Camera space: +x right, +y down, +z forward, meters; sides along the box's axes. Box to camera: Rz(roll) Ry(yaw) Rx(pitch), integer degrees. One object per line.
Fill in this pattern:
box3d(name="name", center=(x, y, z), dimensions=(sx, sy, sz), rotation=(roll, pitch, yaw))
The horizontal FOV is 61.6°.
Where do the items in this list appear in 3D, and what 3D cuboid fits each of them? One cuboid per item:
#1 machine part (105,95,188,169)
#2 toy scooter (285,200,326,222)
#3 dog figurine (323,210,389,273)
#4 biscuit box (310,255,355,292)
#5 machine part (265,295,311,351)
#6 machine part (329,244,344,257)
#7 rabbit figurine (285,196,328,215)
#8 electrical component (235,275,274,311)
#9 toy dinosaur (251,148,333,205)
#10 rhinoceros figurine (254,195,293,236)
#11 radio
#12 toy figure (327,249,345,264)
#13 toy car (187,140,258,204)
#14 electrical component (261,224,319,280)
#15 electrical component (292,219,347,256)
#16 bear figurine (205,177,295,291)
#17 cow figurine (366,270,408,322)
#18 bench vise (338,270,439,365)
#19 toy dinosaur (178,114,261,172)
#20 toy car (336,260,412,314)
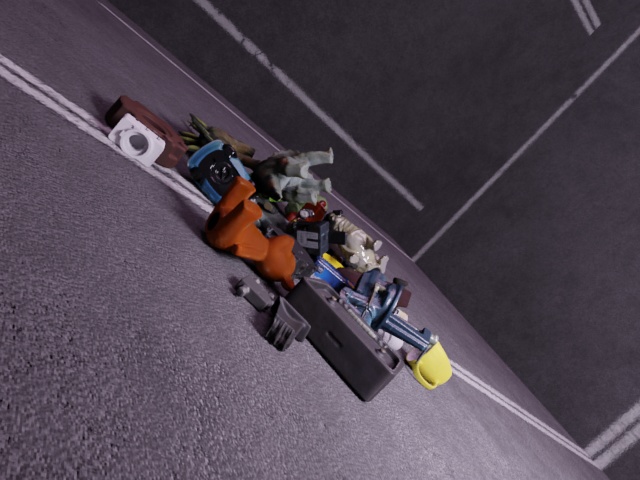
box3d(name="machine part", center=(-0.356, -0.225, 1.110), dimensions=(0.179, 0.056, 0.179), rotation=(40, 9, -8))
box3d(name="toy scooter", center=(-0.041, -0.052, 1.400), dimensions=(0.075, 0.135, 0.184), rotation=(46, 11, 5))
box3d(name="dog figurine", center=(0.087, 0.022, 1.470), dimensions=(0.191, 0.121, 0.172), rotation=(48, -28, 46))
box3d(name="biscuit box", center=(0.045, 0.117, 1.236), dimensions=(0.202, 0.059, 0.063), rotation=(40, 10, -15))
box3d(name="machine part", center=(-0.051, 0.130, 0.842), dimensions=(0.084, 0.039, 0.139), rotation=(53, 9, 1))
box3d(name="machine part", center=(0.048, 0.032, 1.571), dimensions=(0.243, 0.079, 0.079), rotation=(36, 12, -30))
box3d(name="rabbit figurine", center=(-0.043, -0.108, 1.592), dimensions=(0.159, 0.121, 0.170), rotation=(69, 2, -60))
box3d(name="electrical component", center=(-0.105, 0.087, 0.868), dimensions=(0.063, 0.021, 0.094), rotation=(44, 9, 3))
box3d(name="toy dinosaur", center=(-0.086, -0.145, 1.242), dimensions=(0.405, 0.192, 0.131), rotation=(-25, 113, -67))
box3d(name="rhinoceros figurine", center=(-0.132, -0.065, 1.267), dimensions=(0.190, 0.073, 0.112), rotation=(42, 11, -6))
box3d(name="radio", center=(0.043, 0.169, 0.954), dimensions=(0.230, 0.073, 0.131), rotation=(47, 10, 18))
box3d(name="toy figure", center=(0.053, 0.067, 1.511), dimensions=(0.154, 0.058, 0.064), rotation=(36, -25, -28))
box3d(name="toy car", center=(-0.209, -0.132, 1.174), dimensions=(0.161, 0.109, 0.103), rotation=(51, -8, -7))
box3d(name="electrical component", center=(-0.076, 0.029, 1.136), dimensions=(0.115, 0.058, 0.134), rotation=(45, 9, 24))
box3d(name="electrical component", center=(-0.002, -0.004, 1.209), dimensions=(0.119, 0.074, 0.048), rotation=(11, 21, 22))
box3d(name="bear figurine", center=(-0.102, -0.001, 0.963), dimensions=(0.195, 0.132, 0.120), rotation=(31, 22, -30))
box3d(name="cow figurine", center=(0.145, 0.167, 1.363), dimensions=(0.167, 0.098, 0.068), rotation=(48, -27, 3))
box3d(name="bench vise", center=(0.141, 0.166, 1.128), dimensions=(0.241, 0.128, 0.224), rotation=(32, 24, -1))
box3d(name="toy dinosaur", center=(-0.273, -0.246, 1.406), dimensions=(0.198, 0.105, 0.472), rotation=(34, 3, -26))
box3d(name="toy car", center=(0.124, 0.116, 1.310), dimensions=(0.202, 0.089, 0.053), rotation=(18, -5, -10))
